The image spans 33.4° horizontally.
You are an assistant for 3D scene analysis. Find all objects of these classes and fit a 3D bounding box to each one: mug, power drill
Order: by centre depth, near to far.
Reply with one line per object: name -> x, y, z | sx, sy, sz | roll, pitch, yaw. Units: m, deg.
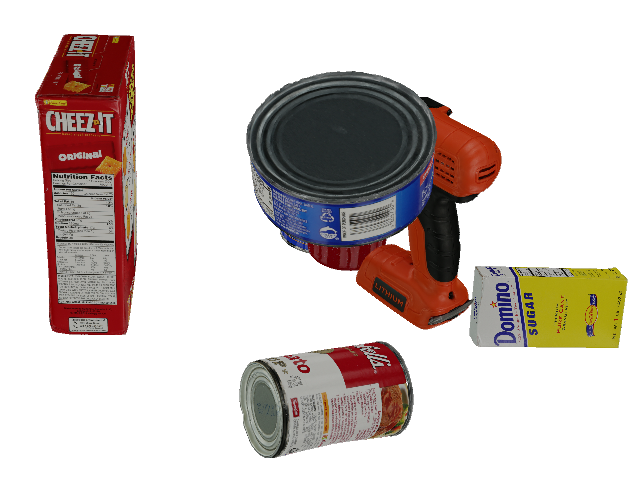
power drill -> 0.067, -0.034, 0.882 | 0.057, 0.188, 0.185 | -24, 40, -28
mug -> 0.039, -0.025, 1.094 | 0.117, 0.081, 0.093 | -11, 35, -21

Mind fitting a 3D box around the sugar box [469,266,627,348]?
sugar box -> 0.271, 0.080, 1.279 | 0.176, 0.093, 0.048 | -1, 18, -6

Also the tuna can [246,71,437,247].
tuna can -> 0.010, -0.038, 0.491 | 0.086, 0.086, 0.034 | 0, -42, 4

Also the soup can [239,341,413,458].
soup can -> 0.003, 0.110, 0.738 | 0.102, 0.068, 0.069 | -5, 2, -30

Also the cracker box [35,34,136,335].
cracker box -> -0.196, -0.050, 0.913 | 0.072, 0.214, 0.164 | 0, 27, -6

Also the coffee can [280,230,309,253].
coffee can -> 0.009, -0.066, 1.310 | 0.102, 0.140, 0.103 | 6, 27, -3
